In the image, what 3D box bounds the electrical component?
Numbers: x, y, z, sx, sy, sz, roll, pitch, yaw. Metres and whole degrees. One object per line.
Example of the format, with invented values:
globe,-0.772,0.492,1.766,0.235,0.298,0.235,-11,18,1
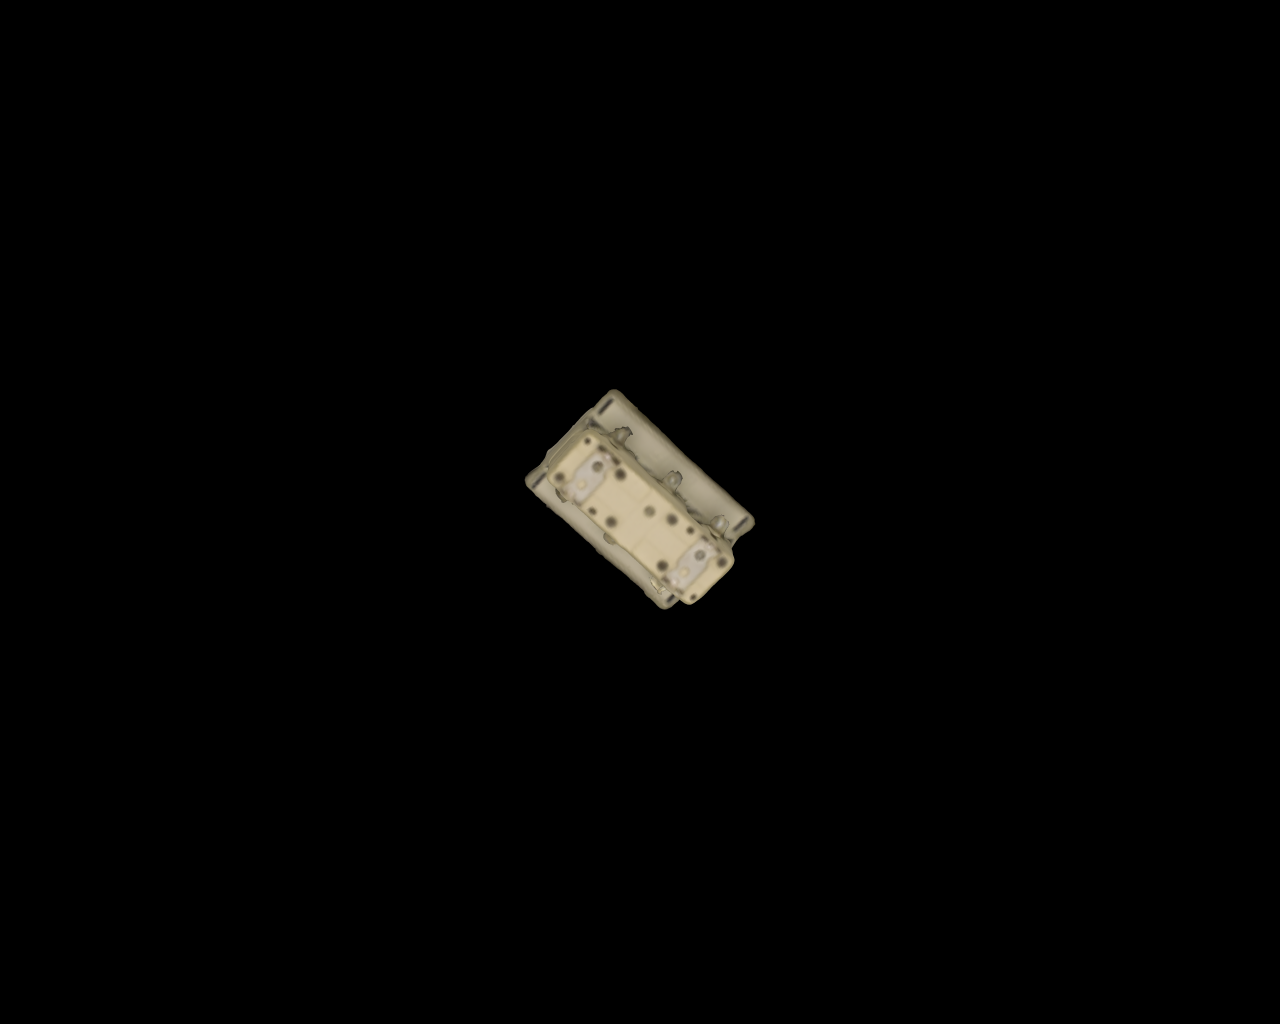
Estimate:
electrical component,0.001,-0.003,0.650,0.121,0.078,0.063,43,12,-11
